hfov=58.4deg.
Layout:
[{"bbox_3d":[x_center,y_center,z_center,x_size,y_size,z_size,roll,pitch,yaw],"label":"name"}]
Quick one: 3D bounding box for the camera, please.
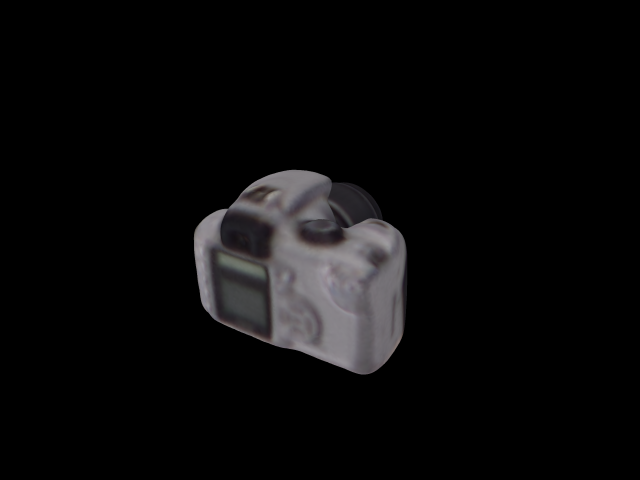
[{"bbox_3d":[0.004,0.001,0.400,0.142,0.101,0.137,16,31,28],"label":"camera"}]
